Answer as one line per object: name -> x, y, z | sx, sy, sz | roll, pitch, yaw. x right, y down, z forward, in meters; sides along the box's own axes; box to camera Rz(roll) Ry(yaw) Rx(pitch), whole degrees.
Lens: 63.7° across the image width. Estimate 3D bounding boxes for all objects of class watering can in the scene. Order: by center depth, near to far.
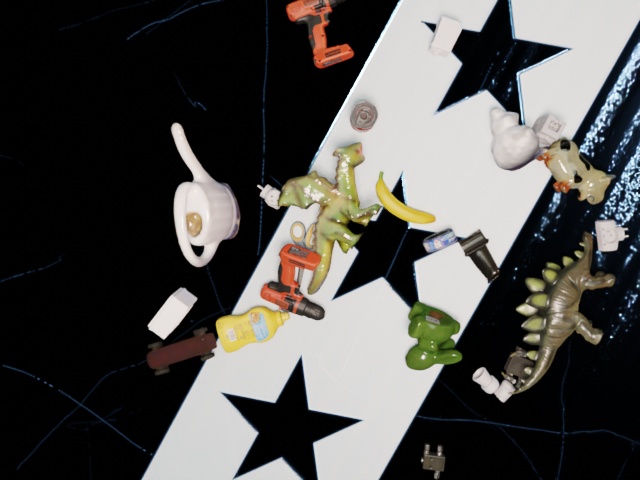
watering can -> -0.292, -0.111, 1.291 | 0.104, 0.347, 0.225 | -3, 3, 20

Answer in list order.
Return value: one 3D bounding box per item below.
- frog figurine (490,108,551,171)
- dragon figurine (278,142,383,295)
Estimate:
frog figurine -> 0.479, -0.260, 1.306 | 0.123, 0.159, 0.137 | -38, 4, -8
dragon figurine -> 0.004, -0.066, 1.320 | 0.242, 0.406, 0.123 | 36, 13, -4
